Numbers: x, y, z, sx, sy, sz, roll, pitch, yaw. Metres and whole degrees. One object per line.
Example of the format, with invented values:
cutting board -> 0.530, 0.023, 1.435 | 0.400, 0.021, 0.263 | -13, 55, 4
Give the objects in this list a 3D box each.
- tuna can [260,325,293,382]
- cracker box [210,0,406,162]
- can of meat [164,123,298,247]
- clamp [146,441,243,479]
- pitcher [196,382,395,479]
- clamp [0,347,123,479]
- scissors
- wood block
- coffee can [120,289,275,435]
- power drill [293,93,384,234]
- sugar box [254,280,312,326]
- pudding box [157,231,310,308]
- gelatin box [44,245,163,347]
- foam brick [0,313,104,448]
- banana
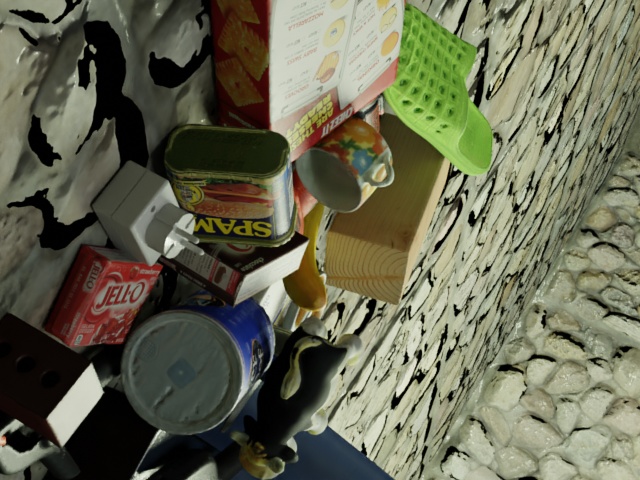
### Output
tuna can -> -0.036, 0.118, 1.064 | 0.034, 0.086, 0.086 | -65, 161, 13
cracker box -> -0.007, -0.176, 0.851 | 0.164, 0.072, 0.214 | -39, 154, -26
can of meat -> -0.071, -0.044, 0.851 | 0.084, 0.102, 0.057 | 88, 8, -52
clamp -> -0.114, 0.235, 1.001 | 0.164, 0.036, 0.210 | -60, 161, -15
pitcher -> -0.027, 0.258, 1.175 | 0.145, 0.243, 0.149 | -61, 157, 8
clamp -> -0.218, 0.151, 0.835 | 0.171, 0.039, 0.120 | -9, 117, -65
scissors -> -0.043, 0.124, 1.150 | 0.201, 0.016, 0.096 | -61, 160, -10
wood block -> 0.080, -0.039, 1.204 | 0.090, 0.091, 0.206 | 95, 15, -48
coffee can -> -0.102, 0.100, 0.927 | 0.103, 0.103, 0.140 | -65, 175, 9
power drill -> -0.002, -0.094, 1.031 | 0.187, 0.057, 0.184 | -51, 153, -26
sugar box -> -0.061, 0.085, 1.154 | 0.093, 0.048, 0.176 | -59, 158, -8
pudding box -> -0.075, 0.006, 0.927 | 0.113, 0.090, 0.039 | -33, 147, -55
gelatin box -> -0.167, 0.044, 0.831 | 0.073, 0.030, 0.089 | -63, 162, 5
foam brick -> -0.200, 0.098, 0.746 | 0.053, 0.078, 0.051 | -54, 160, -27
banana -> -0.015, 0.010, 1.081 | 0.070, 0.037, 0.197 | -55, -159, 39
